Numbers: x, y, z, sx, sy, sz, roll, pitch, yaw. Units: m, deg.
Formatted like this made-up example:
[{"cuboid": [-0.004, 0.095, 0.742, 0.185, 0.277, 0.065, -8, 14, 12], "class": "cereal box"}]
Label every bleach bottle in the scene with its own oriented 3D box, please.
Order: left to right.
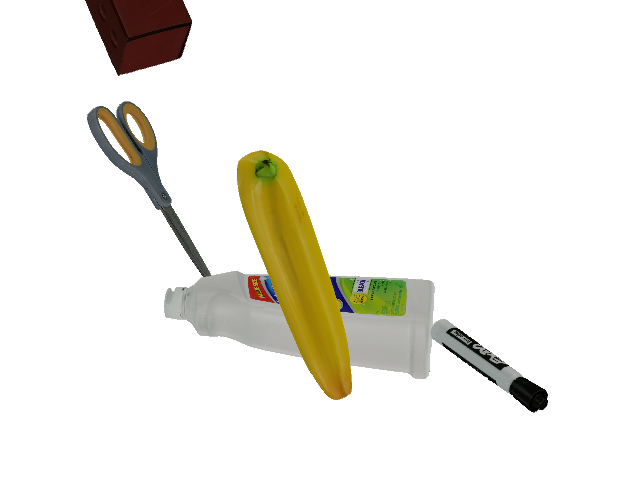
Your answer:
[{"cuboid": [-0.022, 0.071, 0.993, 0.251, 0.068, 0.102, 4, 28, 6], "class": "bleach bottle"}]

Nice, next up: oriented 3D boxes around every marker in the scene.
[{"cuboid": [0.127, 0.094, 0.805, 0.020, 0.020, 0.121, 0, 23, -35], "class": "marker"}]

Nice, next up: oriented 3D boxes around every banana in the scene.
[{"cuboid": [-0.018, 0.015, 0.666, 0.037, 0.198, 0.069, -14, 38, 7], "class": "banana"}]

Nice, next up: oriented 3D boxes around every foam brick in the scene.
[{"cuboid": [-0.133, -0.169, 0.763, 0.051, 0.078, 0.053, -20, -14, -22], "class": "foam brick"}]

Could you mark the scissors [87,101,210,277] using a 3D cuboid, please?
[{"cuboid": [-0.158, -0.058, 1.061, 0.016, 0.201, 0.096, -25, 26, 25], "class": "scissors"}]
